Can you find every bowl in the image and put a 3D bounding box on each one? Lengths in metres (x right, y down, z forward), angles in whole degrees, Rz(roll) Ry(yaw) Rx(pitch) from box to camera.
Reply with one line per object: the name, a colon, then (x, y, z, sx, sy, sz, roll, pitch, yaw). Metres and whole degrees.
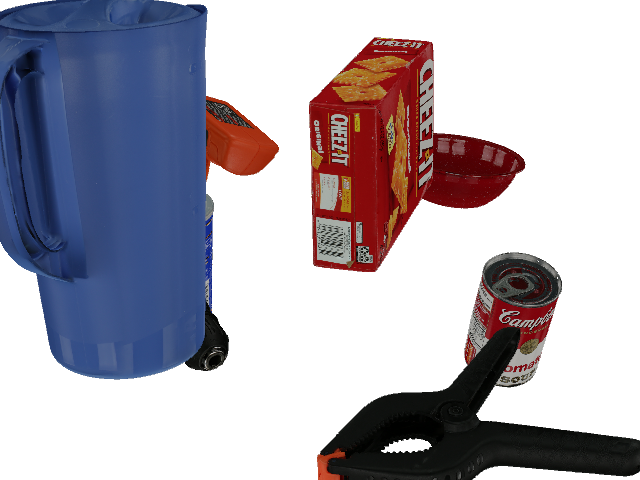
bowl: (0.161, -0.080, 1.281, 0.162, 0.055, 0.162, 6, 23, -3)

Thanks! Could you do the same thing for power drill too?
power drill: (-0.103, -0.011, 0.862, 0.057, 0.188, 0.185, 8, 25, -43)

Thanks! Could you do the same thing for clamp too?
clamp: (0.093, 0.124, 0.735, 0.209, 0.036, 0.165, -10, 30, -13)

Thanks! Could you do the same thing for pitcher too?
pitcher: (-0.141, -0.033, 0.697, 0.149, 0.243, 0.145, -7, 22, -16)

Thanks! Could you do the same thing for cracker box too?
cracker box: (0.055, -0.089, 1.034, 0.072, 0.164, 0.213, 7, 28, 18)

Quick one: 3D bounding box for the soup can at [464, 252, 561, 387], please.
soup can: (0.167, 0.071, 0.937, 0.068, 0.102, 0.068, 4, 39, -3)

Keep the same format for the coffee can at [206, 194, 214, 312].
coffee can: (-0.168, 0.022, 1.164, 0.103, 0.140, 0.103, 3, 27, -2)
